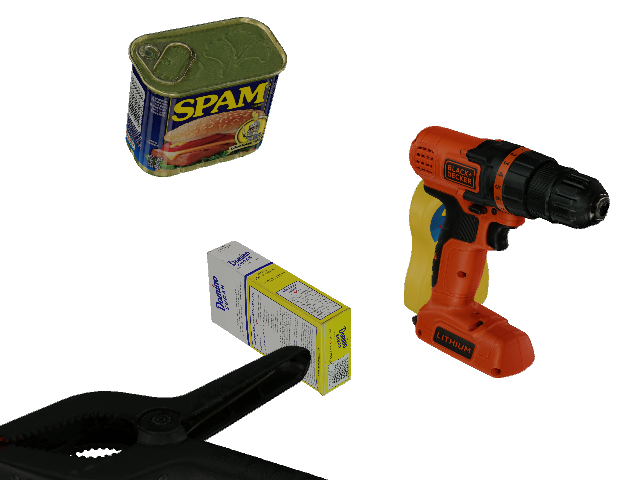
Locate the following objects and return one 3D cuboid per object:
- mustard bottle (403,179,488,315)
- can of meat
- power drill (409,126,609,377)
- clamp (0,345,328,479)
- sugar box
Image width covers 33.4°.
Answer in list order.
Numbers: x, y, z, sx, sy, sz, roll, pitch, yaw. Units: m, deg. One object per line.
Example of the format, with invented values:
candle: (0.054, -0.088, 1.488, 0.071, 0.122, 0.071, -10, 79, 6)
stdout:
mustard bottle: (0.138, -0.018, 1.129, 0.096, 0.192, 0.058, -11, 24, -27)
can of meat: (-0.081, -0.096, 0.725, 0.101, 0.057, 0.084, -17, -32, -26)
power drill: (0.144, 0.012, 0.862, 0.057, 0.188, 0.185, -14, 27, -37)
clamp: (-0.083, 0.107, 0.584, 0.210, 0.036, 0.164, 0, 24, -7)
sugar box: (-0.044, 0.076, 1.089, 0.048, 0.093, 0.176, -25, 40, -34)
